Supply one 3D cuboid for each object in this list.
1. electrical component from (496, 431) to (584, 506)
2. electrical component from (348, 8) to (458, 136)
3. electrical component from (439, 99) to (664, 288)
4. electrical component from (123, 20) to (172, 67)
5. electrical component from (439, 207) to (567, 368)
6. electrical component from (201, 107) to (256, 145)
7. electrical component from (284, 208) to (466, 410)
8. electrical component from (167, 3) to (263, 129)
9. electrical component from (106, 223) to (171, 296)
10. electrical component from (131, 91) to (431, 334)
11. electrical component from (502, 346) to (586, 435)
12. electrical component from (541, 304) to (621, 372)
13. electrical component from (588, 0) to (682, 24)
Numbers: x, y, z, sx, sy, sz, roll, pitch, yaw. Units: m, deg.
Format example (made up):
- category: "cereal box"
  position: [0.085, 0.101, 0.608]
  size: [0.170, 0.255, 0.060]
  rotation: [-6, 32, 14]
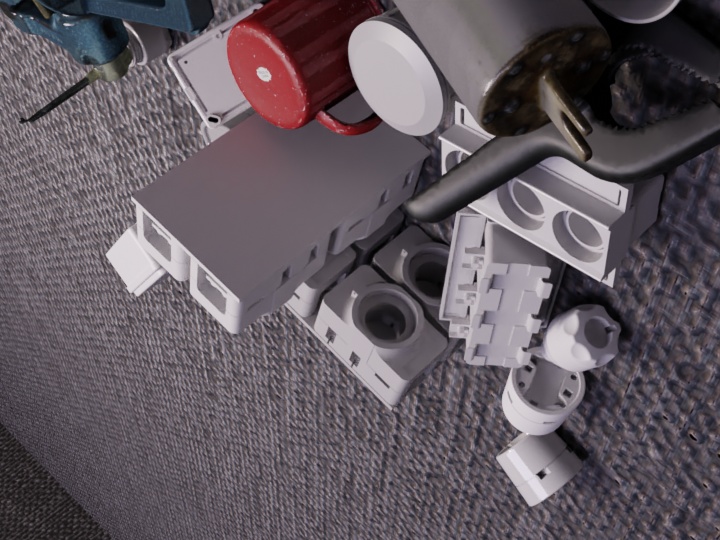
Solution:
- category: "electrical component"
  position: [0.143, 0.154, 0.863]
  size: [0.047, 0.055, 0.055]
  rotation: [51, 153, 7]
- category: "electrical component"
  position: [0.035, -0.130, 0.683]
  size: [0.080, 0.051, 0.080]
  rotation: [36, 149, 26]
- category: "electrical component"
  position: [0.114, -0.054, 0.645]
  size: [0.121, 0.063, 0.078]
  rotation: [33, 148, 30]
- category: "electrical component"
  position: [-0.199, -0.198, 0.939]
  size: [0.043, 0.062, 0.043]
  rotation: [36, 149, 26]
- category: "electrical component"
  position: [0.099, 0.011, 0.732]
  size: [0.079, 0.063, 0.121]
  rotation: [4, 143, 0]
- category: "electrical component"
  position: [-0.083, -0.095, 0.894]
  size: [0.054, 0.059, 0.095]
  rotation: [22, 141, 43]
- category: "electrical component"
  position: [0.000, 0.000, 0.834]
  size: [0.186, 0.105, 0.060]
  rotation: [44, 152, 13]
- category: "electrical component"
  position: [-0.089, -0.157, 0.807]
  size: [0.061, 0.096, 0.061]
  rotation: [59, 179, -15]
- category: "electrical component"
  position: [-0.185, -0.032, 1.069]
  size: [0.056, 0.109, 0.109]
  rotation: [56, 152, -3]
- category: "electrical component"
  position: [-0.055, -0.051, 0.767]
  size: [0.105, 0.186, 0.060]
  rotation: [42, 151, 16]
- category: "electrical component"
  position: [0.135, 0.092, 0.801]
  size: [0.055, 0.055, 0.047]
  rotation: [42, 155, 17]
- category: "electrical component"
  position: [0.148, 0.049, 0.742]
  size: [0.043, 0.043, 0.062]
  rotation: [52, 154, -1]
- category: "electrical component"
  position: [0.125, -0.168, 0.490]
  size: [0.099, 0.064, 0.099]
  rotation: [36, 149, 26]
